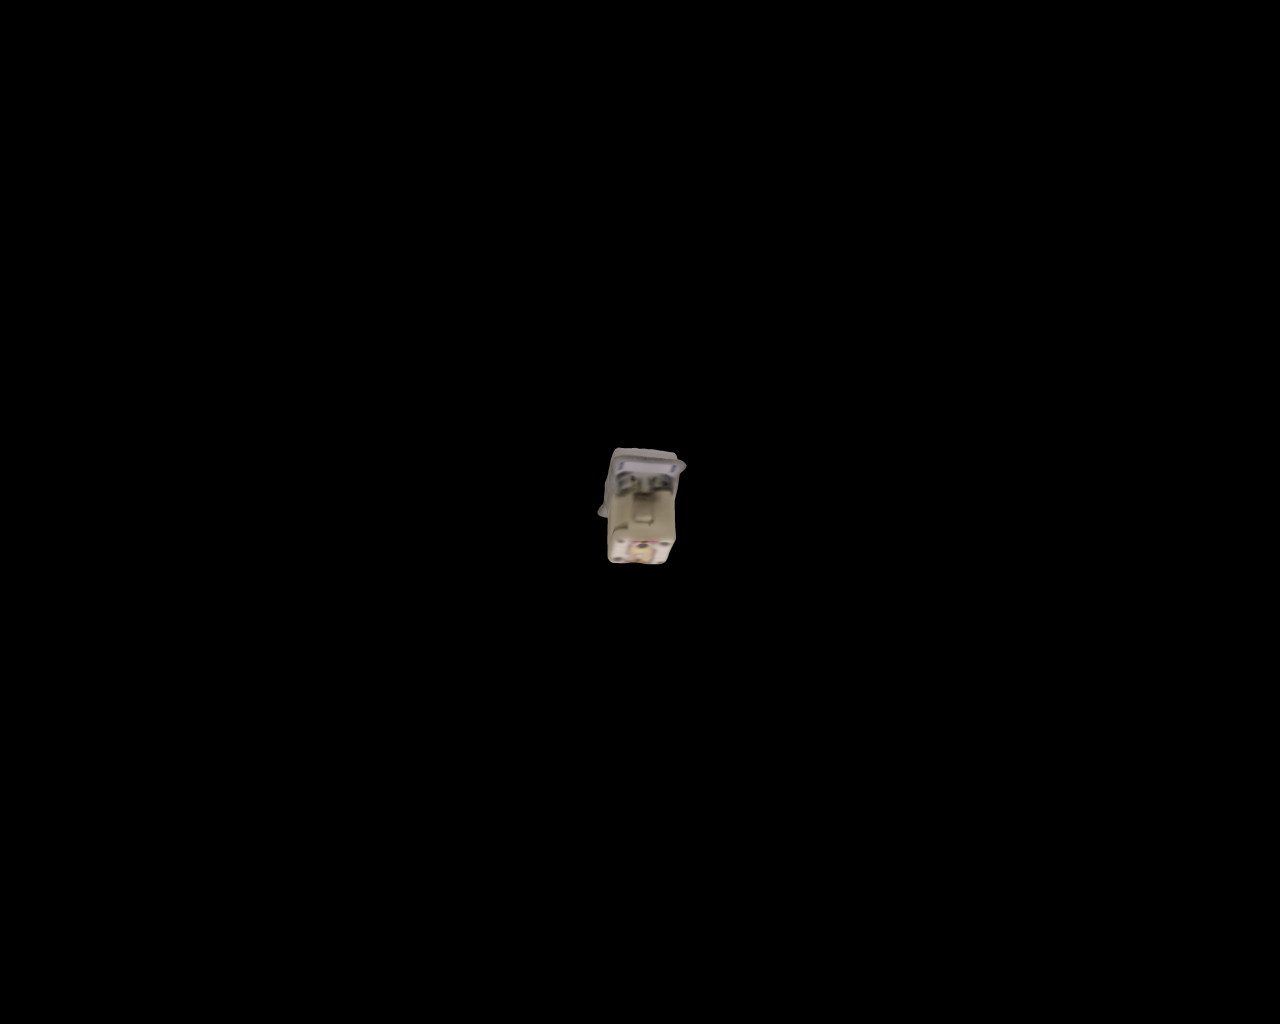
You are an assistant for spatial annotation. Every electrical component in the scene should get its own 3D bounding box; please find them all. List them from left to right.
[{"bbox_3d":[0.001,-0.003,0.650,0.042,0.064,0.081,3,-26,-7],"label":"electrical component"}]
